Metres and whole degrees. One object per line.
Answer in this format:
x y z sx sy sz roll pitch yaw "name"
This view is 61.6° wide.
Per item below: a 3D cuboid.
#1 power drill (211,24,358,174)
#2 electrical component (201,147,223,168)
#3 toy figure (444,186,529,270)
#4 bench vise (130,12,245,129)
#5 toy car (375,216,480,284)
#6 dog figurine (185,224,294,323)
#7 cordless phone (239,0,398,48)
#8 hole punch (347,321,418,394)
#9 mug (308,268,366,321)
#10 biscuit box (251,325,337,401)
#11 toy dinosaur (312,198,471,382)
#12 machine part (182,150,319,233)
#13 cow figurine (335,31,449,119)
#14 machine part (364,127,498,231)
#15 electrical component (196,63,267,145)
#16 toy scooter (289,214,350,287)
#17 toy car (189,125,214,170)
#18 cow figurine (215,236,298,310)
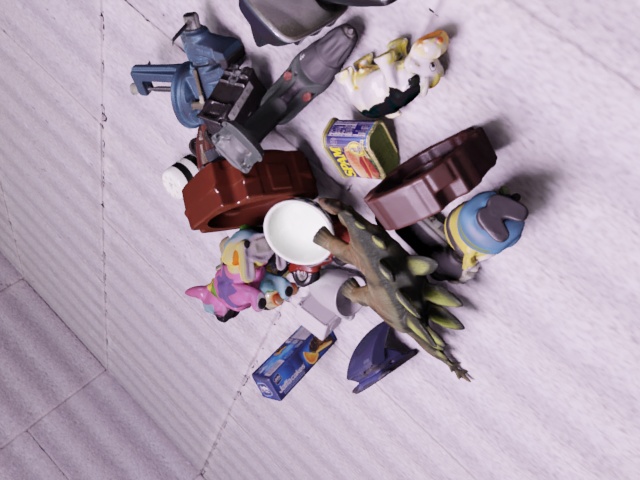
-0.058 -0.202 0.780 0.086 0.207 0.232 40 156 -15 "power drill"
-0.182 -0.145 1.022 0.048 0.119 0.074 -9 115 48 "electrical component"
0.215 -0.022 0.704 0.180 0.082 0.089 55 -166 -77 "toy figure"
-0.248 -0.289 0.958 0.241 0.129 0.223 7 145 21 "bench vise"
0.161 -0.011 0.830 0.202 0.056 0.073 44 148 5 "toy car"
-0.171 0.068 1.032 0.219 0.108 0.191 -4 106 40 "dog figurine"
0.003 -0.298 0.685 0.184 0.146 0.088 24 141 37 "cordless phone"
0.106 0.224 1.035 0.092 0.116 0.142 55 143 9 "hole punch"
0.030 0.102 1.045 0.107 0.081 0.109 23 143 47 "mug"
-0.051 0.247 1.133 0.059 0.203 0.062 -6 117 46 "biscuit box"
0.126 0.088 0.855 0.199 0.105 0.470 33 167 47 "toy dinosaur"
-0.123 -0.084 0.937 0.201 0.201 0.087 -29 75 52 "machine part"
0.107 -0.212 0.715 0.167 0.068 0.098 -2 124 50 "cow figurine"
0.144 -0.079 0.706 0.179 0.179 0.056 -23 105 51 "machine part"
-0.134 -0.209 0.905 0.058 0.115 0.134 24 165 24 "electrical component"
-0.002 -0.003 0.976 0.184 0.075 0.135 -30 82 35 "toy scooter"
-0.220 -0.137 1.090 0.089 0.053 0.202 -14 92 53 "toy car"
-0.153 0.072 1.199 0.195 0.085 0.127 52 136 -2 "cow figurine"
